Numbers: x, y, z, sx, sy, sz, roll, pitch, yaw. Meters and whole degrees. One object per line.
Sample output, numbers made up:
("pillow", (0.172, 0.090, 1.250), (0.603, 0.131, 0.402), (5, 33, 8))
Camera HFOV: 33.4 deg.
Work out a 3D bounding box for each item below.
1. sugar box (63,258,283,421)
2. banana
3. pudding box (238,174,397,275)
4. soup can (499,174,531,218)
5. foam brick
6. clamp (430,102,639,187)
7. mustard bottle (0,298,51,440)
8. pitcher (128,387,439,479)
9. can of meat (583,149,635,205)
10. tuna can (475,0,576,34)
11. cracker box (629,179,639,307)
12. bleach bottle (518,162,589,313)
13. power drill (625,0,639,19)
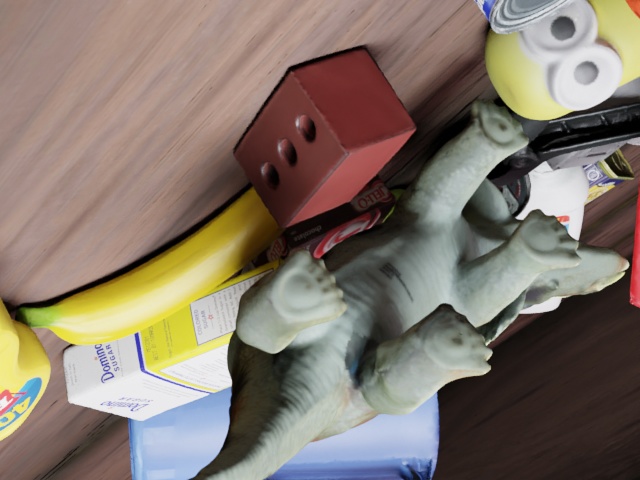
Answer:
("sugar box", (-0.079, 0.072, 0.733), (0.176, 0.048, 0.093), (-20, 155, 19))
("banana", (-0.080, 0.014, 0.638), (0.197, 0.037, 0.069), (-31, 167, -4))
("pudding box", (-0.005, 0.001, 0.753), (0.089, 0.039, 0.114), (-25, 165, -25))
("soup can", (0.129, -0.029, 0.881), (0.068, 0.068, 0.102), (-29, 167, -11))
("foam brick", (0.002, -0.051, 0.550), (0.051, 0.053, 0.078), (-22, 163, -37))
("clamp", (0.141, -0.076, 0.758), (0.172, 0.039, 0.120), (-23, 146, 28))
("mustard bottle", (-0.194, 0.075, 0.564), (0.096, 0.058, 0.192), (-29, 167, -11))
("pitcher", (-0.030, 0.148, 0.857), (0.242, 0.145, 0.149), (-3, -179, -9))
("can of meat", (0.253, -0.063, 1.057), (0.084, 0.057, 0.101), (-35, 165, 25))
("tuna can", (0.110, -0.140, 0.515), (0.086, 0.034, 0.086), (-30, 167, -8))
("cracker box", (0.274, -0.070, 0.745), (0.072, 0.214, 0.163), (9, -162, 30))
("bleach bottle", (0.188, -0.015, 0.985), (0.102, 0.068, 0.251), (1, 150, 7))
("power drill", (0.205, -0.177, 0.461), (0.184, 0.057, 0.187), (-52, 167, 12))
